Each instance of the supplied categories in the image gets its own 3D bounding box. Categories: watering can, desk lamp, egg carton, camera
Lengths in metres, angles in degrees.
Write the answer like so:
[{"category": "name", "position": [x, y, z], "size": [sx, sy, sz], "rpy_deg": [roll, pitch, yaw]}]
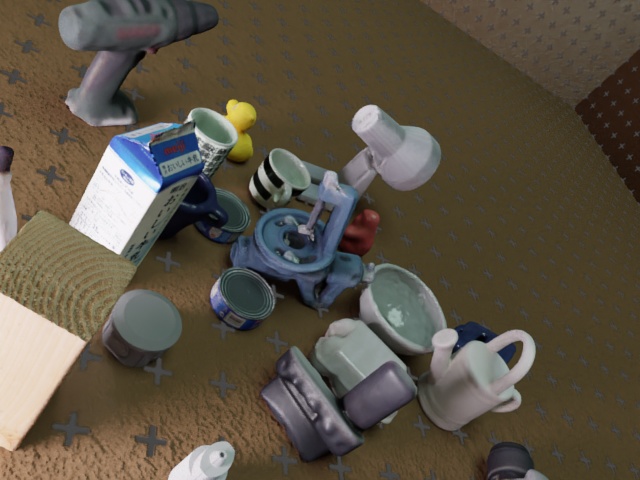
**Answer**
[{"category": "watering can", "position": [0.240, 0.202, 0.868], "size": [0.173, 0.193, 0.101], "rpy_deg": [21, 41, -28]}, {"category": "desk lamp", "position": [0.087, -0.143, 1.058], "size": [0.204, 0.213, 0.117], "rpy_deg": [16, 43, -34]}, {"category": "egg carton", "position": [0.057, 0.185, 0.814], "size": [0.150, 0.069, 0.107], "rpy_deg": [44, 35, 1]}, {"category": "camera", "position": [0.298, 0.372, 0.831], "size": [0.143, 0.100, 0.137], "rpy_deg": [35, 36, -12]}]

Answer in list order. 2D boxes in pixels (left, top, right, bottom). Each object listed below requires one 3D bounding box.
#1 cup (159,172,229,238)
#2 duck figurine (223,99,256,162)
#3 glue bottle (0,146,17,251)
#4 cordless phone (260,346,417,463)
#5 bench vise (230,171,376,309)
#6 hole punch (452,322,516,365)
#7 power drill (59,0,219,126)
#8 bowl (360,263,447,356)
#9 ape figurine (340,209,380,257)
[{"category": "cup", "position": [-0.189, -0.040, 0.781], "size": [0.118, 0.094, 0.092], "rpy_deg": [36, 36, -11]}, {"category": "duck figurine", "position": [-0.141, -0.197, 0.998], "size": [0.078, 0.086, 0.104], "rpy_deg": [-6, 58, -47]}, {"category": "glue bottle", "position": [-0.332, -0.032, 0.565], "size": [0.078, 0.173, 0.037], "rpy_deg": [19, 41, -30]}, {"category": "cordless phone", "position": [0.027, 0.173, 0.696], "size": [0.147, 0.184, 0.094], "rpy_deg": [50, 35, 9]}, {"category": "bench vise", "position": [0.004, -0.007, 0.829], "size": [0.208, 0.219, 0.121], "rpy_deg": [10, 47, -38]}, {"category": "hole punch", "position": [0.273, 0.191, 1.001], "size": [0.101, 0.091, 0.109], "rpy_deg": [52, 36, 12]}, {"category": "power drill", "position": [-0.275, -0.266, 0.832], "size": [0.075, 0.208, 0.230], "rpy_deg": [52, 36, 13]}, {"category": "bowl", "position": [0.123, 0.125, 0.936], "size": [0.168, 0.074, 0.167], "rpy_deg": [26, 39, -23]}, {"category": "ape figurine", "position": [0.073, -0.019, 1.020], "size": [0.078, 0.092, 0.076], "rpy_deg": [-3, 55, -46]}]
